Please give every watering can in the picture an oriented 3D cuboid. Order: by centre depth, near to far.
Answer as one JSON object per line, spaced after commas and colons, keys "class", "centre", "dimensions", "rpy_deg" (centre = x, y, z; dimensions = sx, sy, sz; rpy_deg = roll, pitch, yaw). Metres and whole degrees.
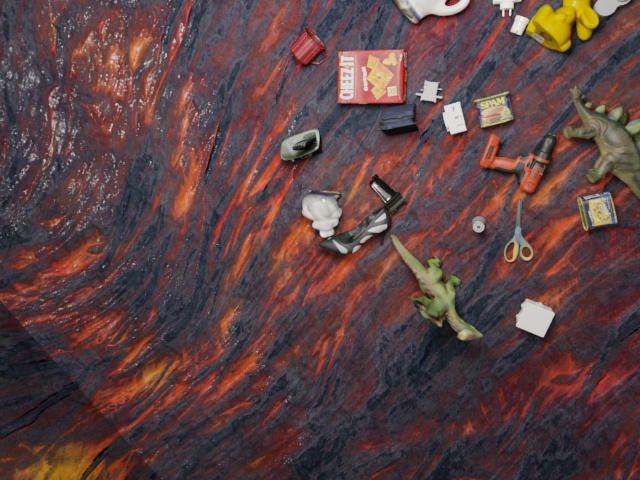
{"class": "watering can", "centre": [0.292, -0.795, 1.511], "dimensions": [0.222, 0.105, 0.348], "rpy_deg": [-35, 90, 22]}

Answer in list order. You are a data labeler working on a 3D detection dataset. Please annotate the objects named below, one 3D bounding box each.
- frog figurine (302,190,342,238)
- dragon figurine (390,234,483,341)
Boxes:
{"class": "frog figurine", "centre": [0.005, -0.088, 1.741], "dimensions": [0.137, 0.123, 0.159], "rpy_deg": [4, 92, -3]}
{"class": "dragon figurine", "centre": [0.344, 0.160, 1.618], "dimensions": [0.411, 0.246, 0.120], "rpy_deg": [42, 116, 4]}
